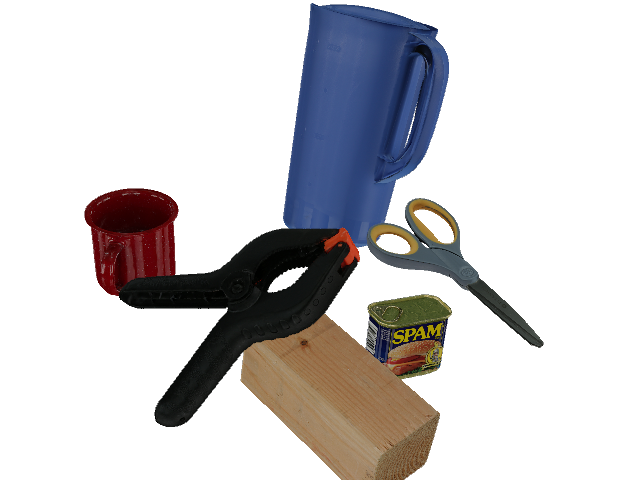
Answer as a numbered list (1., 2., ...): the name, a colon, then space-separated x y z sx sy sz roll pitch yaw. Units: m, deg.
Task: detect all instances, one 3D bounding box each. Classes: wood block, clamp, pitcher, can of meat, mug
1. wood block: 0.017 0.166 1.135 0.090 0.090 0.206 -28 53 -33
2. clamp: -0.052 0.050 0.708 0.171 0.120 0.039 -23 -32 11
3. pitcher: 0.041 -0.117 1.110 0.145 0.243 0.149 11 16 -2
4. can of meat: 0.105 0.121 1.313 0.102 0.084 0.057 -7 29 -25
5. mug: -0.191 0.011 1.073 0.093 0.081 0.117 7 32 8

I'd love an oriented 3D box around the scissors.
1. scissors: 0.108 0.032 0.937 0.096 0.016 0.202 -13 44 -12
